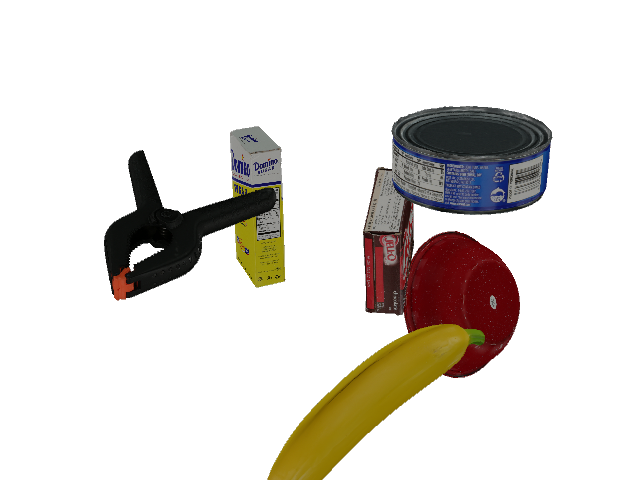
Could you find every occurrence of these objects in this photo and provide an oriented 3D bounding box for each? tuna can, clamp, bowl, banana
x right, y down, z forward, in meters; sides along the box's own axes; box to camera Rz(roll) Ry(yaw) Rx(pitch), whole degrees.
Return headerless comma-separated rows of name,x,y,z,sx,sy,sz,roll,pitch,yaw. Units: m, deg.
tuna can,0.081,-0.045,0.581,0.086,0.034,0.086,0,24,0
clamp,-0.160,-0.018,1.059,0.165,0.036,0.209,20,41,17
bowl,0.165,0.068,1.154,0.161,0.162,0.055,0,-5,-40
banana,0.032,0.115,0.718,0.037,0.197,0.069,48,-6,43

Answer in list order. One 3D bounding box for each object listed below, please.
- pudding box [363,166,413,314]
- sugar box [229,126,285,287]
pudding box,0.063,-0.001,0.969,0.039,0.090,0.113,3,35,7
sugar box,-0.078,-0.042,1.306,0.048,0.176,0.093,-12,26,-17
